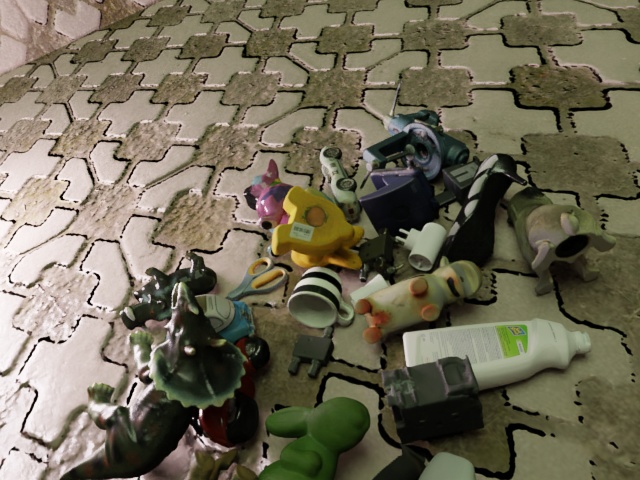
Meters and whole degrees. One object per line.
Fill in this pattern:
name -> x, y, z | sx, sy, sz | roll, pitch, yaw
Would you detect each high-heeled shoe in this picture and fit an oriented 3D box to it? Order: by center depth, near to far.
high-heeled shoe -> 0.260, -0.046, 0.941 | 0.248, 0.086, 0.145 | -49, 23, 6

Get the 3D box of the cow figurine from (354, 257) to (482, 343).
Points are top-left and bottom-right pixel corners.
cow figurine -> 0.160, 0.089, 0.840 | 0.195, 0.127, 0.085 | -25, 85, 17

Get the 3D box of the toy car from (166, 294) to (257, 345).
toy car -> -0.196, 0.145, 0.913 | 0.162, 0.102, 0.109 | -19, 41, 4

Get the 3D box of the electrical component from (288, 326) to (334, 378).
electrical component -> -0.013, 0.178, 0.872 | 0.063, 0.021, 0.094 | 5, 49, 26

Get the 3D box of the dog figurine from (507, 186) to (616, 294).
dog figurine -> 0.354, -0.036, 0.849 | 0.121, 0.172, 0.191 | -10, 51, -5

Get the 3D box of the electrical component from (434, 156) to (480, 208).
electrical component -> 0.267, -0.107, 1.034 | 0.119, 0.047, 0.075 | -21, 43, -3

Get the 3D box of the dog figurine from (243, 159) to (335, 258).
dog figurine -> -0.062, -0.082, 1.091 | 0.192, 0.108, 0.219 | -16, 41, 6

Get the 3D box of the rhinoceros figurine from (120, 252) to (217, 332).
rhinoceros figurine -> -0.285, 0.104, 1.018 | 0.190, 0.073, 0.112 | -28, 54, -10

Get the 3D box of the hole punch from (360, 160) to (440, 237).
hole punch -> 0.145, -0.067, 0.985 | 0.116, 0.142, 0.092 | -2, 43, 38

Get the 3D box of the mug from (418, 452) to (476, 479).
mug -> 0.158, 0.312, 0.635 | 0.110, 0.080, 0.107 | 2, 40, 28

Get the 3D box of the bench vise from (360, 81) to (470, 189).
bench vise -> 0.172, -0.195, 1.091 | 0.240, 0.128, 0.224 | -25, 58, -30

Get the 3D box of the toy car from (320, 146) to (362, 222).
toy car -> 0.040, -0.120, 1.111 | 0.056, 0.073, 0.202 | -20, 43, 0

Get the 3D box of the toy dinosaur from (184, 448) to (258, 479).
toy dinosaur -> -0.158, 0.394, 0.564 | 0.105, 0.198, 0.471 | 24, 19, -2

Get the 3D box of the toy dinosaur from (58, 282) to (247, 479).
toy dinosaur -> -0.244, 0.250, 0.767 | 0.404, 0.131, 0.192 | -59, 36, 4

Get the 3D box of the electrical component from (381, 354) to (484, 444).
electrical component -> 0.149, 0.212, 0.696 | 0.115, 0.134, 0.058 | -14, 44, 9

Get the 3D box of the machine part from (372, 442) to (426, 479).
machine part -> 0.080, 0.320, 0.666 | 0.139, 0.084, 0.039 | -37, 21, -29

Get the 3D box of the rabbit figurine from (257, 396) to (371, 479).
rabbit figurine -> 0.000, 0.281, 0.701 | 0.170, 0.121, 0.159 | -55, 30, -13

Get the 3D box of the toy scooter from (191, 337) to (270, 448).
toy scooter -> -0.156, 0.233, 0.834 | 0.135, 0.075, 0.184 | -8, 42, 16

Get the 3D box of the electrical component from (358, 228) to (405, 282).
electrical component -> 0.110, 0.028, 0.964 | 0.078, 0.045, 0.102 | -32, 33, 31

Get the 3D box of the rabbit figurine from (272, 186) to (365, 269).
rabbit figurine -> -0.002, -0.003, 0.954 | 0.162, 0.173, 0.122 | 8, 63, -4
